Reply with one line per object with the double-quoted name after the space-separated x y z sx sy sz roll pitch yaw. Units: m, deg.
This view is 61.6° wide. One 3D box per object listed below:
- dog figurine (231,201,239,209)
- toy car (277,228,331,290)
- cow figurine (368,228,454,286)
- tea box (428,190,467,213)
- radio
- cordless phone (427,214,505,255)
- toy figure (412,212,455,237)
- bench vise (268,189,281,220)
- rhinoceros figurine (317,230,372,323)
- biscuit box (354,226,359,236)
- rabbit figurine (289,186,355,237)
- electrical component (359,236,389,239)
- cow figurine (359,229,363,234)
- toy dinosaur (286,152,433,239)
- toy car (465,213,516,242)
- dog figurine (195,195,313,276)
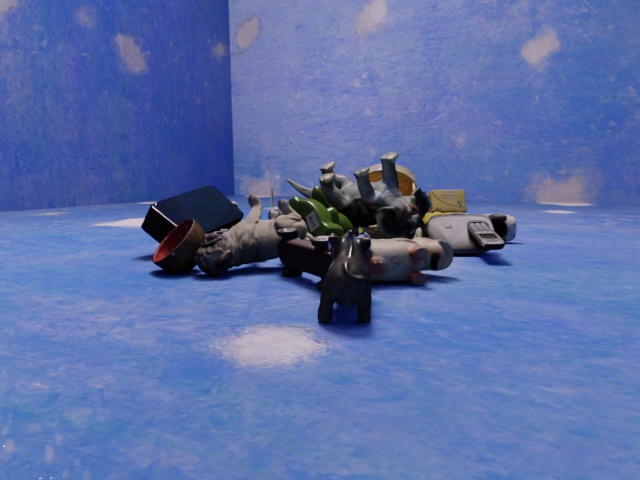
-0.324 -0.052 1.516 0.191 0.108 0.219 -9 7 -32 "dog figurine"
-0.018 0.029 0.925 0.053 0.089 0.202 -9 9 -28 "toy car"
0.141 0.032 0.941 0.195 0.085 0.127 -3 14 -12 "cow figurine"
0.344 -0.078 1.526 0.098 0.068 0.169 0 -21 -5 "tea box"
-0.294 -0.047 1.275 0.131 0.073 0.229 39 31 10 "radio"
0.313 0.000 1.162 0.147 0.088 0.184 0 12 2 "cordless phone"
0.285 -0.033 1.405 0.089 0.082 0.180 -18 20 -29 "toy figure"
-0.015 -0.073 1.433 0.223 0.129 0.240 20 -27 -20 "bench vise"
0.035 0.043 0.745 0.073 0.112 0.190 -2 15 6 "rhinoceros figurine"
-0.003 -0.004 1.270 0.202 0.062 0.059 -6 10 -33 "biscuit box"
0.001 -0.031 1.180 0.121 0.159 0.170 -45 -30 24 "rabbit figurine"
0.093 0.028 1.050 0.115 0.058 0.134 -7 10 -28 "electrical component"
0.166 -0.054 1.633 0.167 0.068 0.098 -2 2 -15 "cow figurine"
0.096 -0.087 1.235 0.131 0.192 0.405 -36 24 -33 "toy dinosaur"
0.408 -0.033 1.407 0.202 0.073 0.056 4 12 28 "toy car"
-0.123 0.017 1.024 0.173 0.121 0.190 9 38 25 "dog figurine"
